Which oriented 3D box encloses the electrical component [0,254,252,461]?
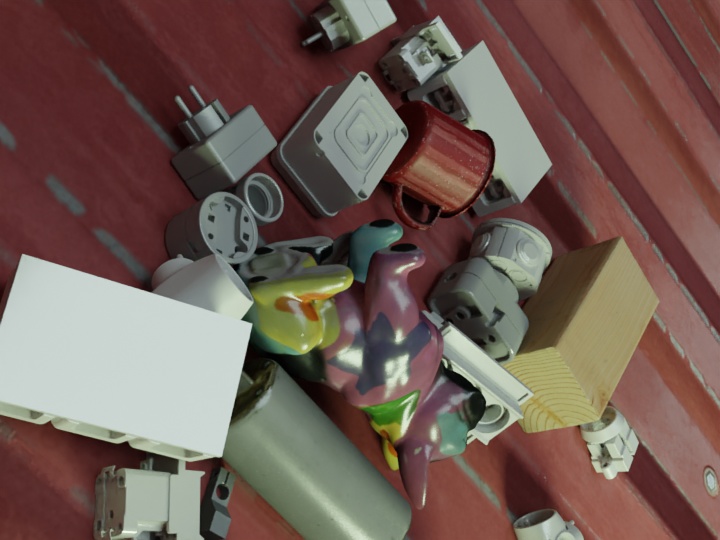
[{"bbox_3d":[-0.157,0.060,0.681,0.150,0.062,0.089,19,70,-21],"label":"electrical component"}]

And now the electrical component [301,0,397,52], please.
[{"bbox_3d":[-0.020,-0.223,0.974,0.076,0.083,0.047,-33,103,-9],"label":"electrical component"}]

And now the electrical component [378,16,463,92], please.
[{"bbox_3d":[0.056,-0.208,1.048,0.064,0.081,0.042,-45,110,-23],"label":"electrical component"}]

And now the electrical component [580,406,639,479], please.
[{"bbox_3d":[0.263,0.178,1.140,0.055,0.048,0.066,60,41,-22],"label":"electrical component"}]

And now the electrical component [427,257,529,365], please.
[{"bbox_3d":[0.115,0.038,1.026,0.095,0.054,0.059,53,44,-19],"label":"electrical component"}]

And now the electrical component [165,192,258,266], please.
[{"bbox_3d":[-0.113,-0.026,0.809,0.055,0.047,0.055,20,61,-41],"label":"electrical component"}]

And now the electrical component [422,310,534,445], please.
[{"bbox_3d":[0.085,0.094,0.959,0.121,0.079,0.063,39,21,-31],"label":"electrical component"}]

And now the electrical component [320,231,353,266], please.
[{"bbox_3d":[0.000,0.000,0.923,0.055,0.045,0.045,44,47,-27],"label":"electrical component"}]

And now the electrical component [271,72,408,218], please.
[{"bbox_3d":[-0.017,-0.108,0.937,0.078,0.057,0.113,51,44,-20],"label":"electrical component"}]

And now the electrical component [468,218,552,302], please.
[{"bbox_3d":[0.145,-0.009,1.058,0.080,0.080,0.051,43,52,-28],"label":"electrical component"}]

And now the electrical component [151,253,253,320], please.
[{"bbox_3d":[-0.125,0.018,0.765,0.043,0.077,0.079,50,4,-45],"label":"electrical component"}]

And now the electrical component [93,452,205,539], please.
[{"bbox_3d":[-0.141,0.156,0.712,0.064,0.042,0.081,16,63,-41],"label":"electrical component"}]

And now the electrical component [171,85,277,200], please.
[{"bbox_3d":[-0.116,-0.107,0.837,0.076,0.047,0.065,56,43,-16],"label":"electrical component"}]

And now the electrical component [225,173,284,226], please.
[{"bbox_3d":[-0.090,-0.051,0.844,0.040,0.046,0.040,20,61,-42],"label":"electrical component"}]

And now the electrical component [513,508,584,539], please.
[{"bbox_3d":[0.189,0.264,1.025,0.079,0.044,0.077,-22,92,-49],"label":"electrical component"}]

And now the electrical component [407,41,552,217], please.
[{"bbox_3d":[0.120,-0.141,1.095,0.150,0.062,0.089,58,42,-14],"label":"electrical component"}]
